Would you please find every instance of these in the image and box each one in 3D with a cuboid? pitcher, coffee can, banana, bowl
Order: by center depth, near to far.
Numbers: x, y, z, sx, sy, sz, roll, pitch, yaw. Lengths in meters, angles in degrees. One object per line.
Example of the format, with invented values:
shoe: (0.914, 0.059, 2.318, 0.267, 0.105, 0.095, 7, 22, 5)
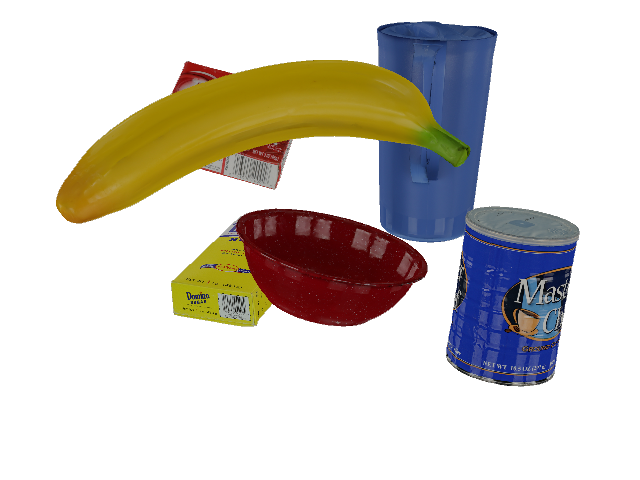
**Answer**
banana: (-0.030, -0.053, 0.508, 0.197, 0.037, 0.070, -11, 45, -13)
bowl: (0.005, 0.027, 0.880, 0.162, 0.055, 0.162, 11, 18, -4)
coffee can: (0.176, 0.049, 0.986, 0.103, 0.140, 0.103, 5, 17, -2)
pitcher: (0.124, -0.123, 1.214, 0.149, 0.243, 0.145, -11, 23, -31)

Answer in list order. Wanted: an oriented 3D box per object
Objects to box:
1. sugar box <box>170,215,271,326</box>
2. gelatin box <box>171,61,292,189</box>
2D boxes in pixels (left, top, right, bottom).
sugar box: (-0.078, 0.028, 1.140, 0.093, 0.048, 0.176, 8, 29, 18)
gelatin box: (-0.062, -0.081, 0.733, 0.089, 0.073, 0.030, 16, -39, 1)
